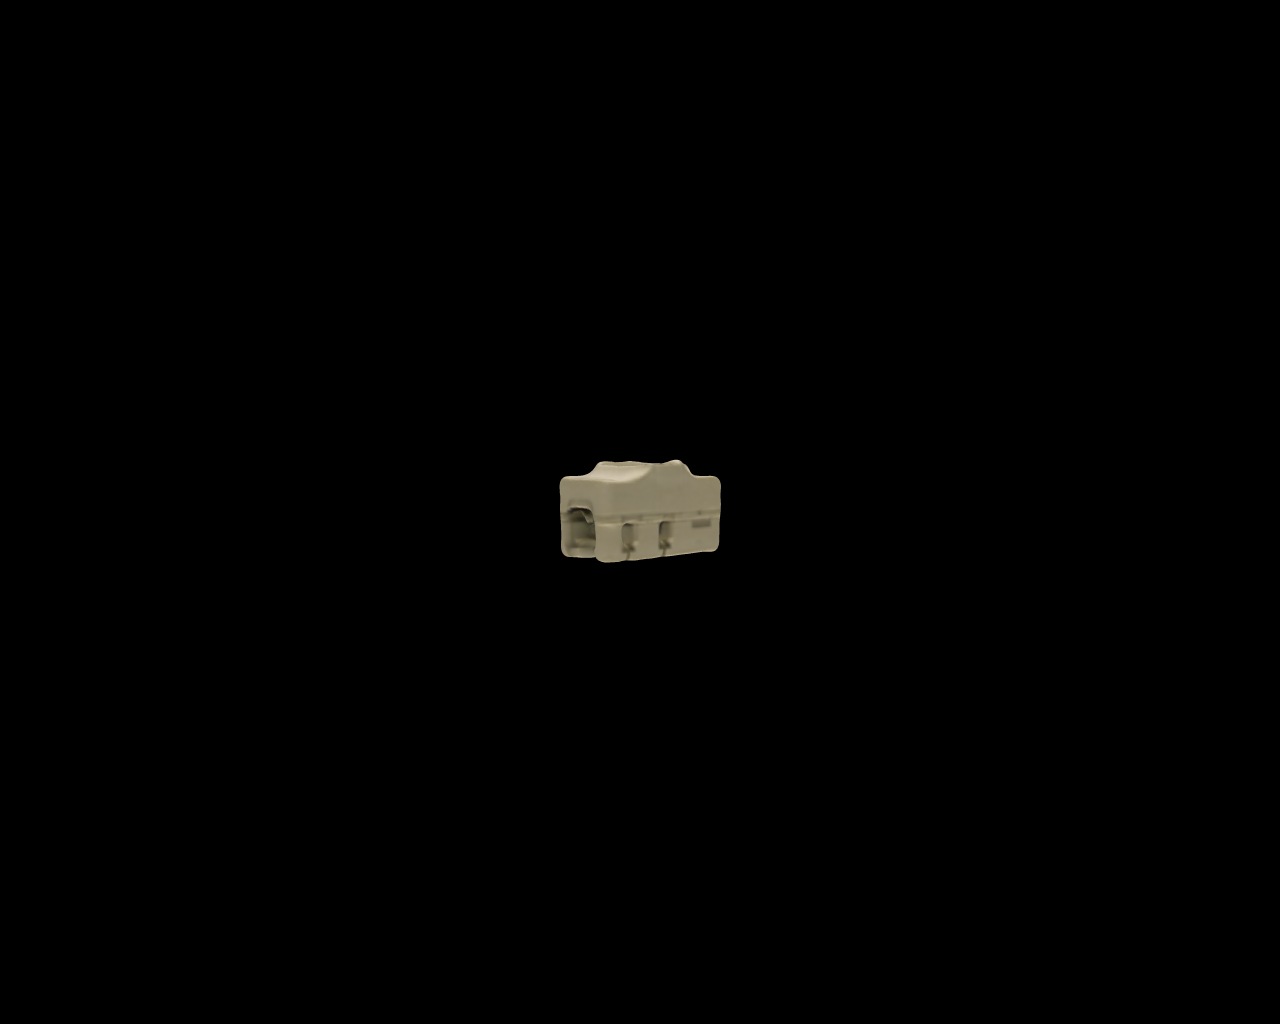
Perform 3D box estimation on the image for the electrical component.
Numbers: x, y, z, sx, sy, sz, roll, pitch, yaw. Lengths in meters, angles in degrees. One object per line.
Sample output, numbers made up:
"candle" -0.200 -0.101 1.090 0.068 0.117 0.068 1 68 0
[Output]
"electrical component" 0.001 -0.003 0.650 0.089 0.055 0.050 -3 5 -37
